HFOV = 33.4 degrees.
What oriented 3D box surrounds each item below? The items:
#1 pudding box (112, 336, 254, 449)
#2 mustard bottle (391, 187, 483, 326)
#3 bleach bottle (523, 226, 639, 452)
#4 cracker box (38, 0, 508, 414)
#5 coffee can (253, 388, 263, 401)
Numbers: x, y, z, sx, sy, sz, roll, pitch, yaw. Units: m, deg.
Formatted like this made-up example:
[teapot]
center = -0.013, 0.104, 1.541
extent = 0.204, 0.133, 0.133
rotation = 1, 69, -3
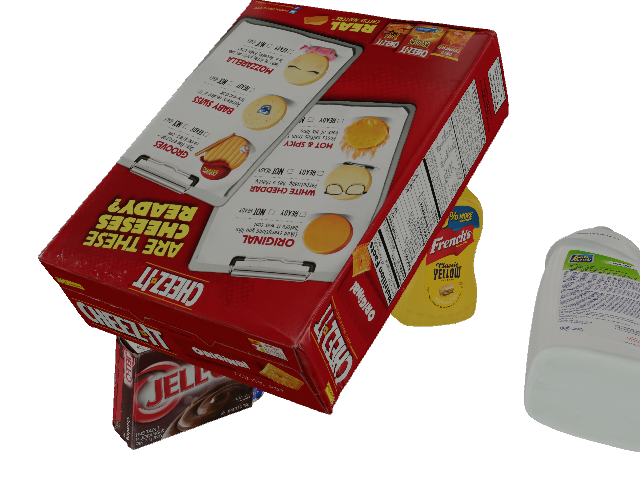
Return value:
[pudding box]
center = -0.102, 0.100, 0.820
extent = 0.113, 0.090, 0.039
rotation = -17, 40, -36
[mustard bottle]
center = 0.128, -0.005, 1.154
extent = 0.096, 0.192, 0.058
rotation = -4, 19, -21
[bleach bottle]
center = 0.209, 0.051, 0.778
extent = 0.102, 0.068, 0.250
rotation = 13, 26, 11
[cracker box]
center = -0.017, -0.030, 0.572
extent = 0.164, 0.213, 0.072
rotation = 15, -32, 31
[coffee can]
center = -0.121, 0.129, 1.373
extent = 0.103, 0.140, 0.103
rotation = 2, 18, -1
